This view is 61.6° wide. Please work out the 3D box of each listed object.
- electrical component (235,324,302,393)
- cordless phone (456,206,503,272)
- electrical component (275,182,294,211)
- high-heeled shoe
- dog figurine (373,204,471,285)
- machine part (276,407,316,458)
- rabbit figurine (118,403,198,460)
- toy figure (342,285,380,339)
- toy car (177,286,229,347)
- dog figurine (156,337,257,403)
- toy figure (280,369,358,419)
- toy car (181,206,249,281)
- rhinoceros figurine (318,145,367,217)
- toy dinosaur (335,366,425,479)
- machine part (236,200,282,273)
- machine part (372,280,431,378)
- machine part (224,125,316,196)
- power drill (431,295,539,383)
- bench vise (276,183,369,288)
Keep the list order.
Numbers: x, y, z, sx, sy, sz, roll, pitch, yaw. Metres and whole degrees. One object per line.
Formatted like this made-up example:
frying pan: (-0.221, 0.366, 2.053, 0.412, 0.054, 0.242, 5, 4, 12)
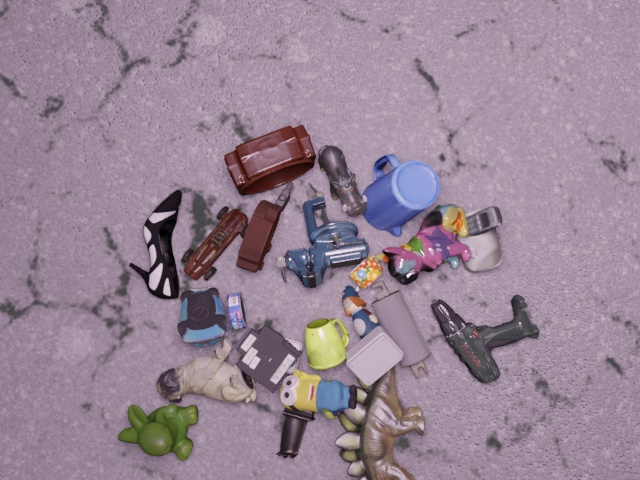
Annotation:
electrical component: (-0.123, 0.258, 1.212, 0.134, 0.058, 0.115, 38, 81, 3)
cordless phone: (0.395, -0.005, 1.263, 0.089, 0.184, 0.146, -11, 82, -8)
electrical component: (-0.091, -0.097, 1.317, 0.021, 0.063, 0.094, 29, 83, 2)
high-heeled shoe: (-0.352, 0.014, 1.283, 0.145, 0.086, 0.248, 29, 90, 5)
dog figurine: (0.238, 0.008, 1.273, 0.219, 0.108, 0.191, -2, 78, -14)
machine part: (-0.059, 0.441, 1.259, 0.084, 0.039, 0.139, 19, 80, -5)
rabbit figurine: (-0.355, 0.416, 1.184, 0.159, 0.170, 0.121, 19, 82, 0)
toy figure: (0.095, 0.174, 1.270, 0.064, 0.057, 0.154, -38, 69, 13)
toy car: (-0.273, 0.190, 1.248, 0.109, 0.102, 0.162, -9, 44, -12)
dog figurine: (-0.263, 0.341, 1.245, 0.190, 0.121, 0.172, -35, 81, 8)
toy figure: (-0.005, 0.352, 1.208, 0.180, 0.089, 0.082, 1, 38, 14)
toy car: (-0.252, 0.008, 1.305, 0.089, 0.053, 0.202, 40, 81, 0)
rhinoceros figurine: (0.058, -0.144, 1.307, 0.073, 0.112, 0.190, -21, 75, -7)
toy dinosaur: (0.140, 0.417, 1.238, 0.199, 0.105, 0.471, 9, 71, 3)
machine part: (-0.139, -0.009, 1.249, 0.056, 0.179, 0.179, 20, 82, 0)
machine part: (0.193, 0.210, 1.279, 0.079, 0.079, 0.243, -24, 83, -5)
machine part: (-0.113, -0.180, 1.259, 0.201, 0.201, 0.087, -21, 86, -5)
power drill: (0.402, 0.208, 1.287, 0.207, 0.086, 0.232, -25, 85, -9)
bench vise: (-0.004, -0.009, 1.286, 0.224, 0.128, 0.241, -15, 61, 8)
